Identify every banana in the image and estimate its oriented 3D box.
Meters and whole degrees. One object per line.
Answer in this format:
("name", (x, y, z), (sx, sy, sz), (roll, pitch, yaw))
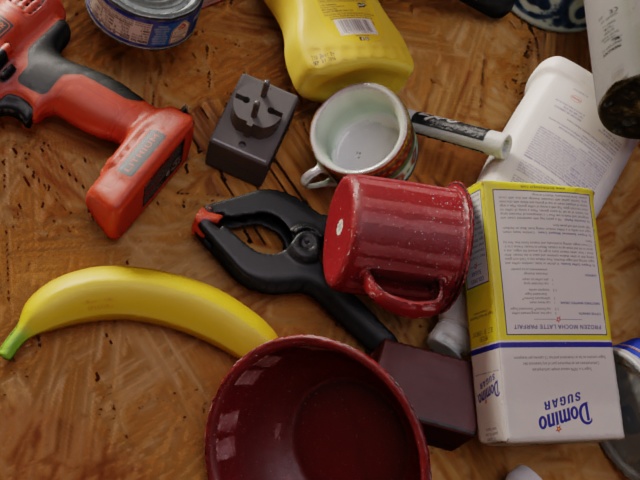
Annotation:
("banana", (-0.118, 0.054, 0.738), (0.197, 0.037, 0.069), (3, 83, -9))

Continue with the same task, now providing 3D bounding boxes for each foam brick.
("foam brick", (0.068, 0.108, 0.741), (0.078, 0.053, 0.051), (16, 65, -6))

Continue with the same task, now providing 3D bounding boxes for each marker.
("marker", (0.089, -0.086, 0.817), (0.121, 0.020, 0.020), (20, 60, 31))

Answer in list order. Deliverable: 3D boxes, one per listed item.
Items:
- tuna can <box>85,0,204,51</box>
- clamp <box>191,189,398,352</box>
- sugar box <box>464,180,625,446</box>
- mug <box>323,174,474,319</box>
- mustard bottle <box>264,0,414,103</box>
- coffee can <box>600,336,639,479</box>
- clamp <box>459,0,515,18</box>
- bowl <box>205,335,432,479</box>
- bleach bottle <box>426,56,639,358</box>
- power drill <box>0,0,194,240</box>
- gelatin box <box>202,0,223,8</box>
("tuna can", (-0.129, -0.184, 0.793), (0.086, 0.034, 0.086), (11, 54, -15))
("clamp", (-0.005, 0.001, 0.781), (0.171, 0.039, 0.120), (25, 58, -7))
("sugar box", (0.148, 0.050, 0.728), (0.093, 0.048, 0.176), (3, 77, -20))
("mug", (0.051, 0.008, 0.722), (0.081, 0.093, 0.117), (8, 43, -13))
("mustard bottle", (-0.001, -0.198, 0.848), (0.096, 0.058, 0.192), (-7, 62, -26))
("coffee can", (0.274, 0.104, 0.756), (0.140, 0.103, 0.103), (-17, 72, -18))
("clamp", (0.056, -0.254, 0.866), (0.209, 0.036, 0.164), (-5, 61, -42))
("bowl", (0.007, 0.138, 0.687), (0.162, 0.162, 0.055), (57, 26, 14))
("bleach bottle", (0.149, -0.018, 0.807), (0.102, 0.068, 0.250), (35, 67, 4))
("power drill", (-0.200, -0.083, 0.766), (0.187, 0.057, 0.184), (35, 65, 4))
("gelatin box", (-0.110, -0.222, 0.858), (0.089, 0.030, 0.073), (-27, 76, -20))
